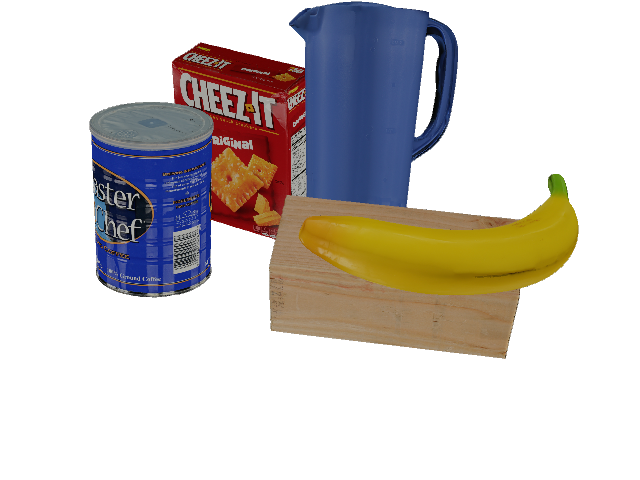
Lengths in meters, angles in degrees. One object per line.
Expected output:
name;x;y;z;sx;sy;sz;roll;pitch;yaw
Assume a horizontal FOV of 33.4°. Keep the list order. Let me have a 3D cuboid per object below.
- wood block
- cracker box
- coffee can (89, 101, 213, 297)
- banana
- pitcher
wood block;0.064;0.031;0.931;0.206;0.090;0.090;6;-44;5
cracker box;-0.093;-0.116;1.304;0.164;0.214;0.072;18;38;24
coffee can;-0.144;-0.037;0.917;0.103;0.140;0.103;3;25;-1
banana;0.083;0.003;0.614;0.197;0.037;0.070;-9;41;-32
pitcher;0.054;-0.132;1.151;0.149;0.243;0.144;7;11;26
